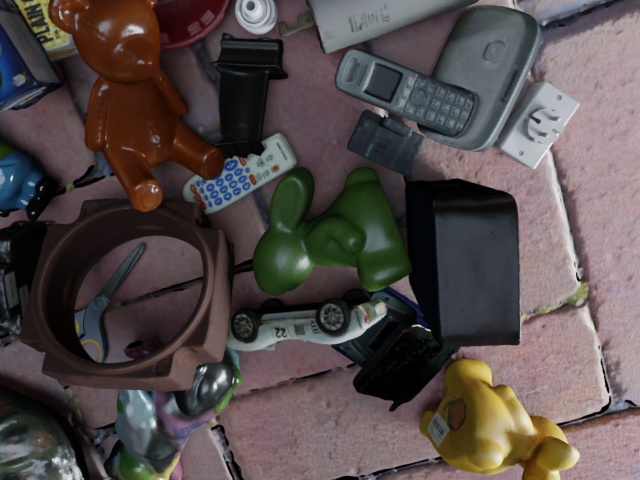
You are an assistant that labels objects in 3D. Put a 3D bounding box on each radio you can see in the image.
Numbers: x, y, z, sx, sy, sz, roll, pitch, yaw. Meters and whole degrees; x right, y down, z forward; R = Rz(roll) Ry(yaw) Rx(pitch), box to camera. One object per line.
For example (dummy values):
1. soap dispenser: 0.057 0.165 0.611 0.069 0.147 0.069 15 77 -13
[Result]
1. radio: 0.133 0.009 0.539 0.073 0.229 0.131 -3 99 2

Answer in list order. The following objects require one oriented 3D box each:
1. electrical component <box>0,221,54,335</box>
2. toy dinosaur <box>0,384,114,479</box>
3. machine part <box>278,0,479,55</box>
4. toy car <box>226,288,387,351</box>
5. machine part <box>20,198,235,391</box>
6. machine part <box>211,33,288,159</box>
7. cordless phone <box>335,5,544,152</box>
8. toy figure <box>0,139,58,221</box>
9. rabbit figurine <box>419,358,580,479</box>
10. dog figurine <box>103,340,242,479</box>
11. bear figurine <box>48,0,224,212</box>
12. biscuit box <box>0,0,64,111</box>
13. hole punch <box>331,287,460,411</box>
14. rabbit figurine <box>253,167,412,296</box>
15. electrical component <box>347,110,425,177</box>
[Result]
1. electrical component: -0.353 0.043 0.615 0.058 0.134 0.114 -3 102 2
2. toy dinosaur: -0.367 0.293 0.693 0.192 0.131 0.404 -24 98 -5
3. machine part: 0.072 -0.254 0.552 0.243 0.079 0.079 -17 103 5
4. toy car: -0.020 0.094 0.618 0.202 0.073 0.056 -9 90 28
5. machine part: -0.201 0.057 0.586 0.202 0.087 0.201 1 67 4
6. machine part: -0.080 -0.158 0.589 0.084 0.039 0.138 7 82 -4
7. cordless phone: 0.119 -0.186 0.567 0.184 0.089 0.146 22 104 1
8. toy figure: -0.395 -0.088 0.613 0.180 0.089 0.082 29 76 -15
9. rabbit figurine: 0.234 0.233 0.643 0.173 0.162 0.122 23 92 -21
10. dog figurine: -0.183 0.235 0.673 0.192 0.108 0.219 -5 108 1
11. bear figurine: -0.177 -0.147 0.537 0.132 0.120 0.195 43 146 23
12. biscuit box: -0.339 -0.227 0.516 0.063 0.059 0.202 -27 103 8
13. hole punch: 0.089 0.127 0.652 0.115 0.092 0.142 29 103 -37
14. rabbit figurine: -0.001 -0.002 0.594 0.170 0.121 0.159 -20 100 4
15. electrical component: 0.071 -0.103 0.569 0.075 0.119 0.047 23 103 -6
